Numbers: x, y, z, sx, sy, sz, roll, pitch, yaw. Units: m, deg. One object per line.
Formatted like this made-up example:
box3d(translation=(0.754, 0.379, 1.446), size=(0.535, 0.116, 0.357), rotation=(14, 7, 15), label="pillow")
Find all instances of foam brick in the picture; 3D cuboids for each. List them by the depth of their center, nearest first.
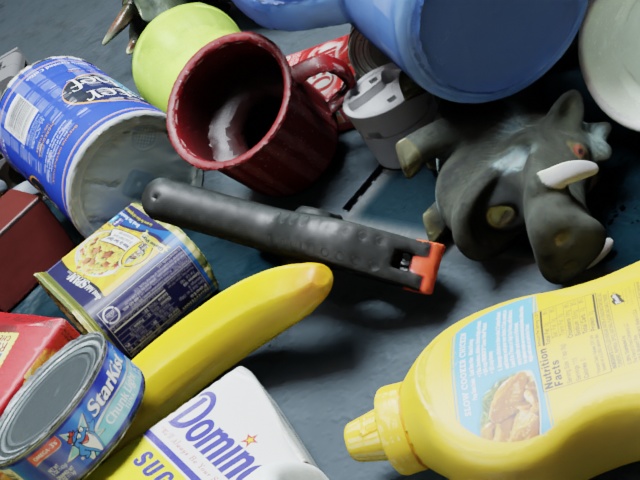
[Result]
box3d(translation=(-0.235, 0.007, 0.807), size=(0.078, 0.051, 0.053), rotation=(-47, 35, -20), label="foam brick")

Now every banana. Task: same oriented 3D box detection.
box3d(translation=(-0.069, 0.069, 0.585), size=(0.198, 0.037, 0.069), rotation=(-40, 23, 12), label="banana")

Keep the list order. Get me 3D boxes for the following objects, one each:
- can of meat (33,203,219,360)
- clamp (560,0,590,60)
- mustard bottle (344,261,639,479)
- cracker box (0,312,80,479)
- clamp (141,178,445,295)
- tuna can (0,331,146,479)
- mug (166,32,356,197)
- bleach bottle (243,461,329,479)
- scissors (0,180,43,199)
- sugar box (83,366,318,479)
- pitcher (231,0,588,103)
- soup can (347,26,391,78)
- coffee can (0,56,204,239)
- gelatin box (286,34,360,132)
box3d(translation=(-0.123, 0.027, 0.685), size=(0.084, 0.057, 0.102), rotation=(-41, 35, -15), label="can of meat")
box3d(translation=(0.165, -0.177, 0.655), size=(0.210, 0.164, 0.036), rotation=(-6, -2, 45), label="clamp")
box3d(translation=(0.099, 0.062, 0.454), size=(0.192, 0.058, 0.096), rotation=(-20, 36, 20), label="mustard bottle")
box3d(translation=(-0.241, 0.139, 0.628), size=(0.164, 0.072, 0.213), rotation=(2, 48, 42), label="cracker box")
box3d(translation=(-0.004, 0.001, 0.608), size=(0.172, 0.120, 0.039), rotation=(17, 94, 26), label="clamp")
box3d(translation=(-0.132, 0.091, 0.555), size=(0.086, 0.033, 0.086), rotation=(-37, 23, 18), label="tuna can")
box3d(translation=(-0.030, -0.083, 0.696), size=(0.117, 0.081, 0.093), rotation=(-31, 62, 18), label="mug")
box3d(translation=(-0.093, 0.191, 0.436), size=(0.251, 0.102, 0.068), rotation=(-38, 71, 5), label="bleach bottle")
box3d(translation=(-0.308, 0.013, 0.848), size=(0.201, 0.016, 0.096), rotation=(-38, -11, -9), label="scissors")
box3d(translation=(-0.085, 0.143, 0.518), size=(0.176, 0.048, 0.093), rotation=(-38, 34, -4), label="sugar box")
box3d(translation=(0.041, -0.171, 0.616), size=(0.149, 0.144, 0.243), rotation=(-63, 31, 23), label="pitcher")
box3d(translation=(0.058, -0.160, 0.757), size=(0.069, 0.068, 0.102), rotation=(-15, 39, 25), label="soup can")
box3d(translation=(-0.162, -0.065, 0.773), size=(0.102, 0.102, 0.140), rotation=(-42, 43, -13), label="coffee can")
box3d(translation=(0.000, -0.111, 0.776), size=(0.073, 0.030, 0.089), rotation=(-15, 38, 25), label="gelatin box")
